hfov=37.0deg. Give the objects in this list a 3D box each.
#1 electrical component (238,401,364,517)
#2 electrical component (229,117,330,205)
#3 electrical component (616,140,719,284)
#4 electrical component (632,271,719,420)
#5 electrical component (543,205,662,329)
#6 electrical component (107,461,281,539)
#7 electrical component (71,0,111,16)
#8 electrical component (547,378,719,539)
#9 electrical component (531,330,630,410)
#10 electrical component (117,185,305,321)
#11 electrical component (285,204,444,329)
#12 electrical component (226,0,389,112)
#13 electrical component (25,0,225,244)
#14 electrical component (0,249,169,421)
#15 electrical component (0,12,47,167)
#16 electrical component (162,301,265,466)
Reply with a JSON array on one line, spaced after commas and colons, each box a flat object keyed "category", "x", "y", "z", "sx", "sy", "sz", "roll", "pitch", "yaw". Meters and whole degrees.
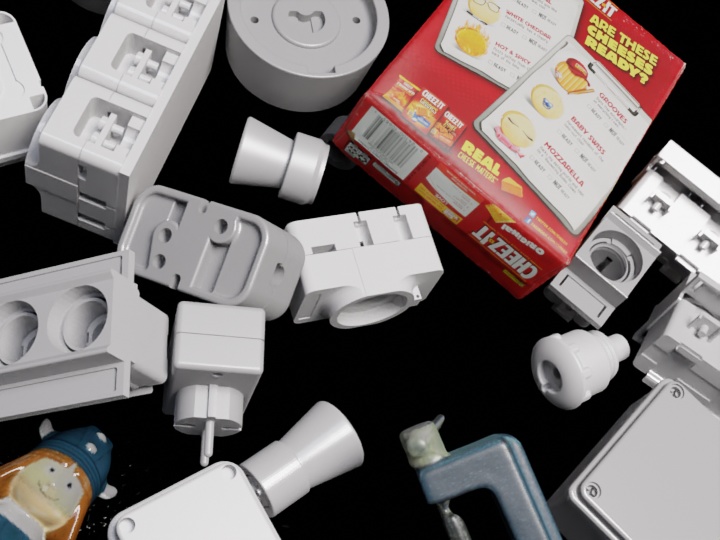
[{"category": "electrical component", "x": -0.036, "y": 0.109, "z": 0.609, "sx": 0.065, "sy": 0.044, "sz": 0.044, "roll": -31, "pitch": 76, "yaw": -27}, {"category": "electrical component", "x": -0.052, "y": -0.069, "z": 0.692, "sx": 0.055, "sy": 0.045, "sz": 0.045, "roll": 17, "pitch": 62, "yaw": -7}, {"category": "electrical component", "x": 0.235, "y": -0.022, "z": 0.735, "sx": 0.121, "sy": 0.078, "sz": 0.063, "roll": 40, "pitch": 83, "yaw": 6}, {"category": "electrical component", "x": 0.240, "y": 0.066, "z": 0.683, "sx": 0.121, "sy": 0.078, "sz": 0.063, "roll": 35, "pitch": 51, "yaw": 3}, {"category": "electrical component", "x": 0.155, "y": 0.002, "z": 0.702, "sx": 0.042, "sy": 0.063, "sz": 0.081, "roll": 42, "pitch": 62, "yaw": 5}, {"category": "electrical component", "x": -0.076, "y": 0.167, "z": 0.564, "sx": 0.078, "sy": 0.057, "sz": 0.113, "roll": -25, "pitch": 74, "yaw": -24}, {"category": "electrical component", "x": -0.165, "y": -0.222, "z": 0.724, "sx": 0.099, "sy": 0.064, "sz": 0.099, "roll": 6, "pitch": 64, "yaw": -12}, {"category": "electrical component", "x": 0.186, "y": 0.142, "z": 0.648, "sx": 0.109, "sy": 0.056, "sz": 0.109, "roll": 45, "pitch": 62, "yaw": 8}, {"category": "electrical component", "x": 0.144, "y": 0.058, "z": 0.684, "sx": 0.062, "sy": 0.048, "sz": 0.048, "roll": -18, "pitch": 71, "yaw": -29}, {"category": "electrical component", "x": -0.084, "y": -0.008, "z": 0.628, "sx": 0.095, "sy": 0.059, "sz": 0.053, "roll": 18, "pitch": 85, "yaw": 26}, {"category": "electrical component", "x": 0.000, "y": 0.000, "z": 0.669, "sx": 0.089, "sy": 0.050, "sz": 0.055, "roll": -9, "pitch": 67, "yaw": -19}, {"category": "electrical component", "x": -0.040, "y": -0.158, "z": 0.729, "sx": 0.108, "sy": 0.060, "sz": 0.108, "roll": 6, "pitch": 64, "yaw": -12}, {"category": "electrical component", "x": -0.142, "y": -0.106, "z": 0.659, "sx": 0.062, "sy": 0.089, "sz": 0.150, "roll": 22, "pitch": 61, "yaw": -4}, {"category": "electrical component", "x": -0.167, "y": 0.043, "z": 0.568, "sx": 0.121, "sy": 0.063, "sz": 0.078, "roll": -12, "pitch": 64, "yaw": 18}, {"category": "electrical component", "x": -0.251, "y": -0.099, "z": 0.645, "sx": 0.113, "sy": 0.057, "sz": 0.078, "roll": -19, "pitch": 71, "yaw": -22}, {"category": "electrical component", "x": -0.083, "y": 0.069, "z": 0.595, "sx": 0.047, "sy": 0.083, "sz": 0.075, "roll": 6, "pitch": 64, "yaw": -12}]
